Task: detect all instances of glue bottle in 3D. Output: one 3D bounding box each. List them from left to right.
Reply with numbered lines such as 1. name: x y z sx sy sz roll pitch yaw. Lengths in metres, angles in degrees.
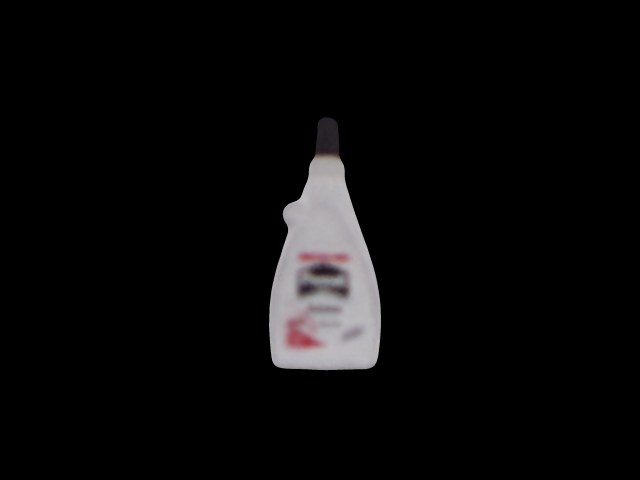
1. glue bottle: 0.004 0.001 0.400 0.078 0.173 0.037 0 0 0
